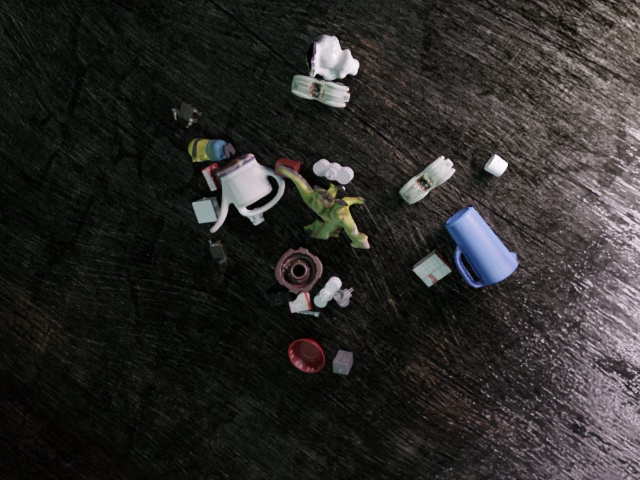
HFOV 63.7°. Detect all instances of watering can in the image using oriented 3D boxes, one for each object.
[{"bbox_3d":[-0.303,-0.178,1.899,0.346,0.105,0.222,-27,102,9],"label":"watering can"}]

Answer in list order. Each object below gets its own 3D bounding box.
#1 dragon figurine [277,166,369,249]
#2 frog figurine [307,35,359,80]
[{"bbox_3d":[0.006,-0.092,1.837,0.411,0.125,0.237,28,128,6],"label":"dragon figurine"},{"bbox_3d":[0.042,-0.576,1.633,0.160,0.124,0.136,-3,107,-17],"label":"frog figurine"}]
